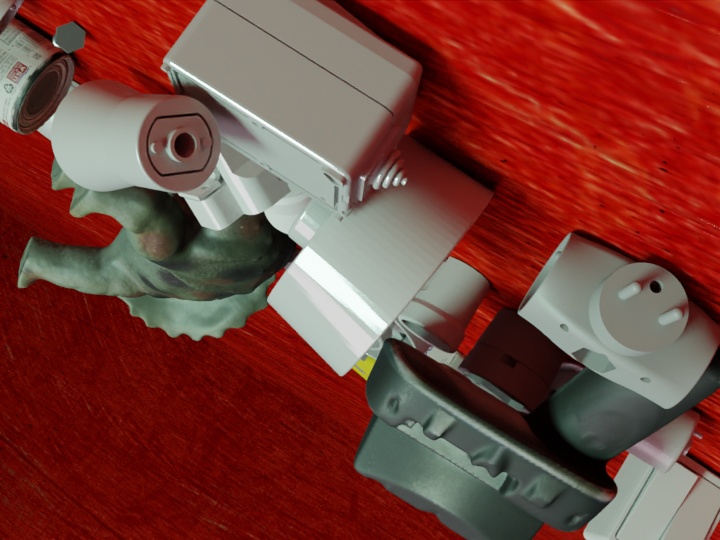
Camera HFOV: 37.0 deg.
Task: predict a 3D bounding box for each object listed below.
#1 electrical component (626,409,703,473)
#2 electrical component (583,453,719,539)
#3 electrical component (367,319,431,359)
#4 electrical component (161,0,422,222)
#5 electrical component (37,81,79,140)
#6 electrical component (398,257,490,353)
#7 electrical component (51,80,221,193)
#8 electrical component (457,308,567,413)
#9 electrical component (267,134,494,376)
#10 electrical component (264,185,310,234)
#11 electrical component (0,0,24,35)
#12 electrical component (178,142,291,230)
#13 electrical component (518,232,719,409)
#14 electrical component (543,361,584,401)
[{"bbox_3d":[0.159,0.084,0.624,0.078,0.040,0.040,31,169,14],"label":"electrical component"},{"bbox_3d":[0.202,0.172,0.736,0.062,0.096,0.061,33,169,1],"label":"electrical component"},{"bbox_3d":[0.017,0.022,0.767,0.099,0.064,0.099,30,155,16],"label":"electrical component"},{"bbox_3d":[-0.017,-0.067,0.412,0.096,0.061,0.061,33,169,5],"label":"electrical component"},{"bbox_3d":[-0.232,-0.119,0.861,0.077,0.044,0.079,34,170,-2],"label":"electrical component"},{"bbox_3d":[0.051,0.020,0.640,0.040,0.046,0.040,32,169,7],"label":"electrical component"},{"bbox_3d":[-0.082,-0.049,0.403,0.065,0.044,0.044,13,158,50],"label":"electrical component"},{"bbox_3d":[0.096,0.056,0.667,0.055,0.047,0.055,32,169,7],"label":"electrical component"},{"bbox_3d":[0.003,-0.012,0.487,0.060,0.108,0.108,40,169,0],"label":"electrical component"},{"bbox_3d":[-0.038,-0.049,0.600,0.045,0.045,0.055,31,169,15],"label":"electrical component"},{"bbox_3d":[-0.257,-0.176,0.679,0.077,0.044,0.079,36,169,-15],"label":"electrical component"},{"bbox_3d":[-0.058,-0.066,0.523,0.058,0.078,0.057,16,141,54],"label":"electrical component"},{"bbox_3d":[0.114,0.019,0.454,0.077,0.043,0.079,33,170,4],"label":"electrical component"},{"bbox_3d":[0.124,0.084,0.719,0.079,0.043,0.077,28,168,24],"label":"electrical component"}]
